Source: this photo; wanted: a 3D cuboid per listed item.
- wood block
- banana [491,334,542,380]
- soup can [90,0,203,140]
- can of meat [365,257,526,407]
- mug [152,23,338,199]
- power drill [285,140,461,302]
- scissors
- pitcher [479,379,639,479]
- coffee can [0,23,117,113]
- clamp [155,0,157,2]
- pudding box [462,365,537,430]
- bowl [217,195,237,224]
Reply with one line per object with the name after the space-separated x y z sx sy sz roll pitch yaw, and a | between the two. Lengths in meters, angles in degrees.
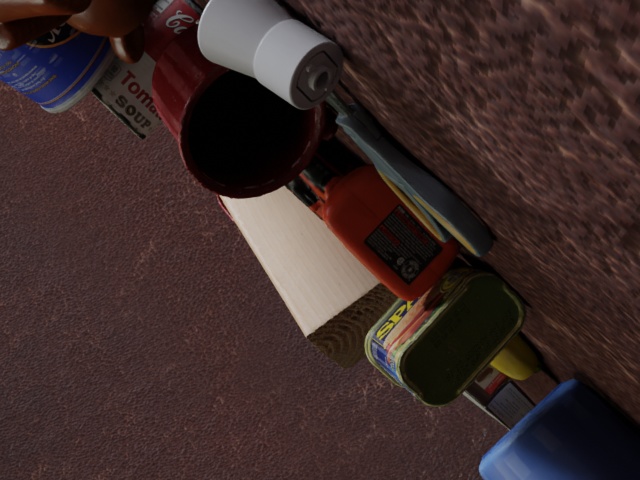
-0.006 0.002 0.959 0.206 0.091 0.090 56 -174 35 | wood block
0.120 0.059 0.910 0.198 0.037 0.069 44 179 -6 | banana
-0.126 -0.136 0.827 0.068 0.102 0.068 44 179 1 | soup can
0.086 0.063 0.743 0.057 0.102 0.084 43 177 -11 | can of meat
-0.044 -0.084 0.658 0.117 0.093 0.082 2 -152 -29 | mug
0.010 -0.041 0.772 0.184 0.057 0.188 41 -177 -27 | power drill
0.034 -0.052 0.580 0.201 0.016 0.096 46 176 -42 | scissors
0.236 0.224 0.791 0.243 0.144 0.149 47 142 15 | pitcher
-0.227 -0.172 0.778 0.140 0.103 0.103 34 -175 -37 | coffee can
-0.135 -0.186 0.948 0.210 0.036 0.164 44 178 -3 | clamp
0.153 0.135 0.983 0.090 0.039 0.113 38 179 41 | pudding box
-0.024 -0.038 1.115 0.162 0.055 0.162 25 -160 -10 | bowl
